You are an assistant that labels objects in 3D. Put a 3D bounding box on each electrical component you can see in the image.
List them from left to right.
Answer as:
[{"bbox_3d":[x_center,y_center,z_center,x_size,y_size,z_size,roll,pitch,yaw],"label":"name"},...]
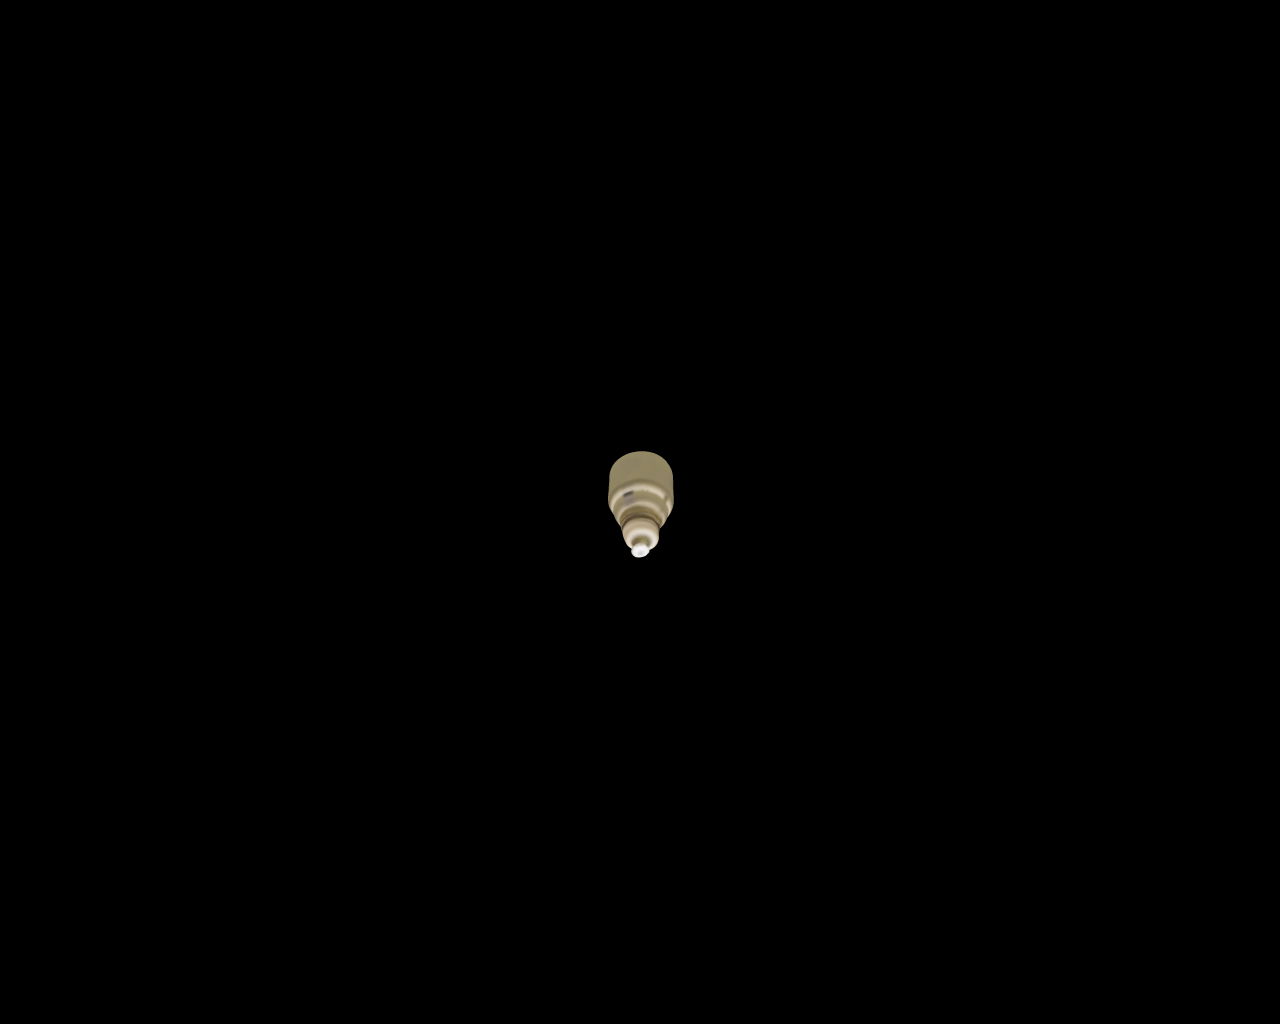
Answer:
[{"bbox_3d":[0.001,-0.003,0.650,0.040,0.040,0.078,0,44,0],"label":"electrical component"}]
